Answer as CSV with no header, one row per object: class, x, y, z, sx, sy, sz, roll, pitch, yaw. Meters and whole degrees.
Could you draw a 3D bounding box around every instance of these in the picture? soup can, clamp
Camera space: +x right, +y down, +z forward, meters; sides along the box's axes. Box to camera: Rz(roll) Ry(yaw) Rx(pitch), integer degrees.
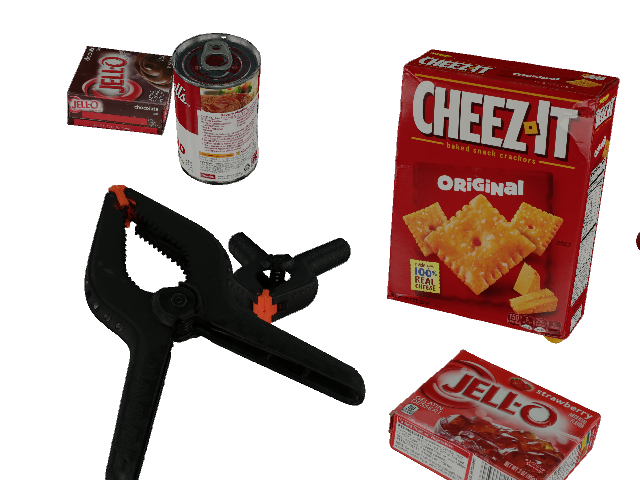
soup can,-0.081,-0.103,0.845,0.068,0.068,0.102,0,-44,-4
clamp,-0.077,0.048,0.666,0.164,0.210,0.036,-13,-32,-20
clamp,-0.048,0.029,0.994,0.120,0.039,0.171,1,18,16

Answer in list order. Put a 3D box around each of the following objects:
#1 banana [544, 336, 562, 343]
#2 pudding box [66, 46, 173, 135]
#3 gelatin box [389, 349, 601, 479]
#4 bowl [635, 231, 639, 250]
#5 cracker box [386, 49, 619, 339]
banana,0.193,0.042,1.065,0.069,0.037,0.198,-34,37,-15
pudding box,-0.187,-0.144,1.015,0.090,0.039,0.113,7,30,-6
gelatin box,0.092,0.101,0.572,0.089,0.030,0.073,25,38,31
bowl,0.410,0.027,1.109,0.162,0.055,0.162,-3,22,1
cracker box,0.146,-0.038,0.890,0.164,0.214,0.072,13,27,24
